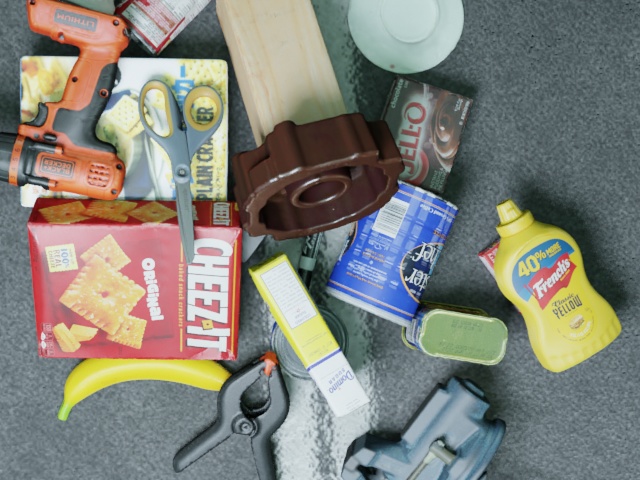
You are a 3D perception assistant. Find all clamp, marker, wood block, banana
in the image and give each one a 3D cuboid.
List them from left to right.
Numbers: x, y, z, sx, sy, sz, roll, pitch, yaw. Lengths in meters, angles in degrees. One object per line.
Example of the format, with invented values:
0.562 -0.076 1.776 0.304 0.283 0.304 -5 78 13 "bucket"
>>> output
-0.194 0.146 1.168 0.197 0.037 0.069 -9 116 -4 "banana"
-0.073 0.207 1.168 0.120 0.039 0.171 27 106 -14 "clamp"
-0.039 -0.179 1.116 0.090 0.091 0.206 -15 76 -8 "wood block"
-0.008 0.001 1.188 0.020 0.020 0.121 14 90 -6 "marker"

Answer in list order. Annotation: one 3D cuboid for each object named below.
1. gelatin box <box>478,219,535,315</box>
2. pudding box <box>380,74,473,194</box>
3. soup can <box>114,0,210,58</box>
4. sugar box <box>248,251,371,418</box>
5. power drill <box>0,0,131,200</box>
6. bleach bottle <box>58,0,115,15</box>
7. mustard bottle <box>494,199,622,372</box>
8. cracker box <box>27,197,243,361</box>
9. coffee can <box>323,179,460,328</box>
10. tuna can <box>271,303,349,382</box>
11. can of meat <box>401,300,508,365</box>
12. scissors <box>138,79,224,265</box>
0.235 0.031 1.209 0.073 0.030 0.089 -36 95 -4 "gelatin box"
0.108 -0.116 1.187 0.090 0.039 0.113 17 90 -6 "pudding box"
-0.165 -0.254 1.139 0.068 0.068 0.102 43 87 -6 "soup can"
-0.013 0.097 1.118 0.048 0.093 0.176 -28 94 -4 "sugar box"
-0.274 -0.143 1.070 0.184 0.057 0.188 12 92 -10 "power drill"
-0.222 -0.361 1.115 0.068 0.103 0.251 20 89 -43 "bleach bottle"
0.245 0.041 1.166 0.096 0.058 0.191 -31 97 -5 "mustard bottle"
-0.189 0.043 1.113 0.213 0.072 0.164 2 118 -5 "cracker box"
0.077 0.011 1.155 0.102 0.103 0.140 23 89 -6 "coffee can"
-0.012 0.112 1.184 0.086 0.034 0.086 0 92 -6 "tuna can"
0.148 0.102 1.175 0.102 0.084 0.057 9 91 -7 "can of meat"
-0.123 -0.078 1.076 0.096 0.016 0.202 -18 73 -16 "scissors"
